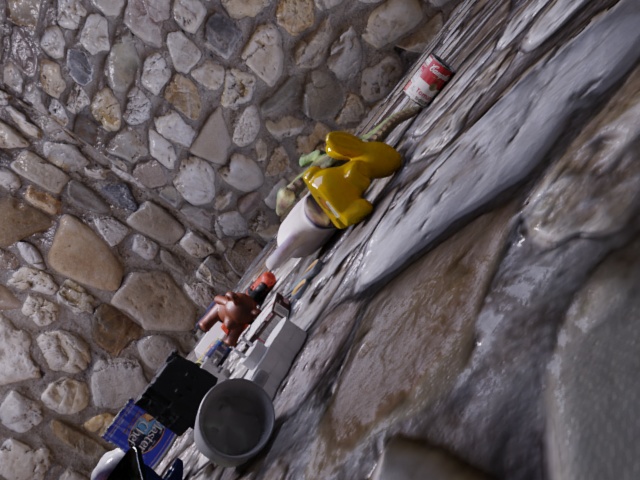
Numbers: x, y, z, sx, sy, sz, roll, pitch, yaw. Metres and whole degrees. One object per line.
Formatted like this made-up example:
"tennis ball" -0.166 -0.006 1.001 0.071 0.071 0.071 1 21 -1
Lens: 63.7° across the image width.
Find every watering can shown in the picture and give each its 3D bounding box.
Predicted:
"watering can" 0.004 -0.058 1.151 0.220 0.104 0.354 -45 1 45

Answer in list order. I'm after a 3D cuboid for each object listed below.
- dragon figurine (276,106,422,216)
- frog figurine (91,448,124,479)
"dragon figurine" 0.064 -0.189 1.153 0.408 0.121 0.245 -35 9 10
"frog figurine" -0.483 0.549 1.263 0.162 0.122 0.135 -107 34 -68
